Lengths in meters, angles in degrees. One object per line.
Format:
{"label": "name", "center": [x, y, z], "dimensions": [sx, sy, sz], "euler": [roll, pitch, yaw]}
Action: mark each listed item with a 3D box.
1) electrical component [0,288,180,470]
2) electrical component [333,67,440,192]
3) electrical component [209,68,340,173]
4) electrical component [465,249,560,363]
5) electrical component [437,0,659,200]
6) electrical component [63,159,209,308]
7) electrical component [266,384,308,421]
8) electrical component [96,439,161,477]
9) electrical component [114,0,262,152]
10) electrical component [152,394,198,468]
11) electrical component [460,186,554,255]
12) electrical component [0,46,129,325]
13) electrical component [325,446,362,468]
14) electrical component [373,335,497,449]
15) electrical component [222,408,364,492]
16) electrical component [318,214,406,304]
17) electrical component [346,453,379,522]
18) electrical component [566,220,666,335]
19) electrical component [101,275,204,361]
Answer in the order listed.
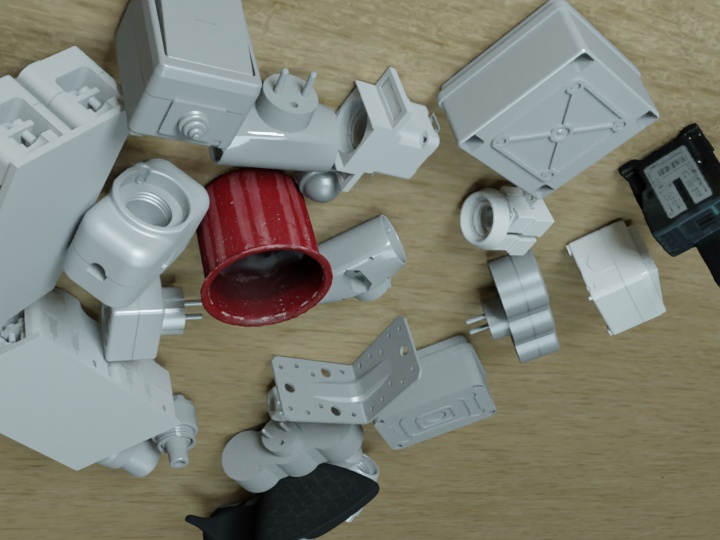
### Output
{"label": "electrical component", "center": [-0.242, 0.086, 0.861], "dimensions": [0.105, 0.060, 0.186], "euler": [-25, 145, 12]}
{"label": "electrical component", "center": [0.016, -0.093, 0.734], "dimensions": [0.064, 0.042, 0.081], "euler": [8, 140, -36]}
{"label": "electrical component", "center": [-0.051, -0.099, 0.695], "dimensions": [0.077, 0.043, 0.079], "euler": [2, 141, -24]}
{"label": "electrical component", "center": [0.130, 0.039, 0.954], "dimensions": [0.074, 0.052, 0.138], "euler": [-20, 145, 5]}
{"label": "electrical component", "center": [0.129, -0.113, 0.736], "dimensions": [0.109, 0.056, 0.109], "euler": [-36, 141, 26]}
{"label": "electrical component", "center": [-0.145, -0.028, 0.710], "dimensions": [0.054, 0.095, 0.059], "euler": [37, 131, -1]}
{"label": "electrical component", "center": [-0.055, 0.124, 1.013], "dimensions": [0.061, 0.035, 0.035], "euler": [1, 142, -28]}
{"label": "electrical component", "center": [-0.218, 0.163, 0.992], "dimensions": [0.045, 0.045, 0.055], "euler": [-31, 143, 20]}
{"label": "electrical component", "center": [-0.096, -0.115, 0.606], "dimensions": [0.062, 0.096, 0.061], "euler": [7, 139, -30]}
{"label": "electrical component", "center": [-0.168, 0.148, 0.976], "dimensions": [0.043, 0.062, 0.043], "euler": [-11, 145, -8]}
{"label": "electrical component", "center": [0.113, -0.039, 0.844], "dimensions": [0.055, 0.048, 0.066], "euler": [1, 142, -35]}
{"label": "electrical component", "center": [-0.216, -0.039, 0.648], "dimensions": [0.186, 0.060, 0.105], "euler": [-52, 175, 40]}
{"label": "electrical component", "center": [-0.032, 0.197, 1.119], "dimensions": [0.040, 0.040, 0.078], "euler": [16, 134, -38]}
{"label": "electrical component", "center": [0.066, 0.118, 1.033], "dimensions": [0.113, 0.057, 0.078], "euler": [-21, 145, 7]}
{"label": "electrical component", "center": [-0.072, 0.165, 1.049], "dimensions": [0.138, 0.052, 0.073], "euler": [-22, 145, 8]}
{"label": "electrical component", "center": [0.000, 0.000, 0.854], "dimensions": [0.077, 0.043, 0.079], "euler": [-25, 145, 13]}
{"label": "electrical component", "center": [-0.011, 0.227, 1.154], "dimensions": [0.048, 0.066, 0.055], "euler": [18, 114, -39]}
{"label": "electrical component", "center": [0.231, 0.009, 0.945], "dimensions": [0.061, 0.061, 0.096], "euler": [-26, 144, 13]}
{"label": "electrical component", "center": [-0.158, 0.032, 0.831], "dimensions": [0.077, 0.047, 0.065], "euler": [-2, 143, -20]}
